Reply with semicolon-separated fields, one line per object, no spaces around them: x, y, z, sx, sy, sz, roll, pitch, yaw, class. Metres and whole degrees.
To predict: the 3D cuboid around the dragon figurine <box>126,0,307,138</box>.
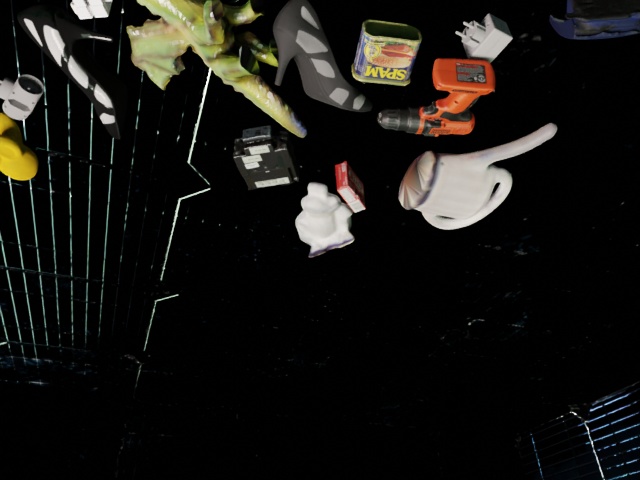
-0.193;-0.301;0.846;0.243;0.125;0.401;3;145;24;dragon figurine

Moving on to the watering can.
0.299;-0.134;1.056;0.224;0.106;0.340;10;143;-14;watering can

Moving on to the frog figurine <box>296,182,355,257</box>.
0.004;-0.059;1.175;0.136;0.125;0.158;-13;106;28;frog figurine
